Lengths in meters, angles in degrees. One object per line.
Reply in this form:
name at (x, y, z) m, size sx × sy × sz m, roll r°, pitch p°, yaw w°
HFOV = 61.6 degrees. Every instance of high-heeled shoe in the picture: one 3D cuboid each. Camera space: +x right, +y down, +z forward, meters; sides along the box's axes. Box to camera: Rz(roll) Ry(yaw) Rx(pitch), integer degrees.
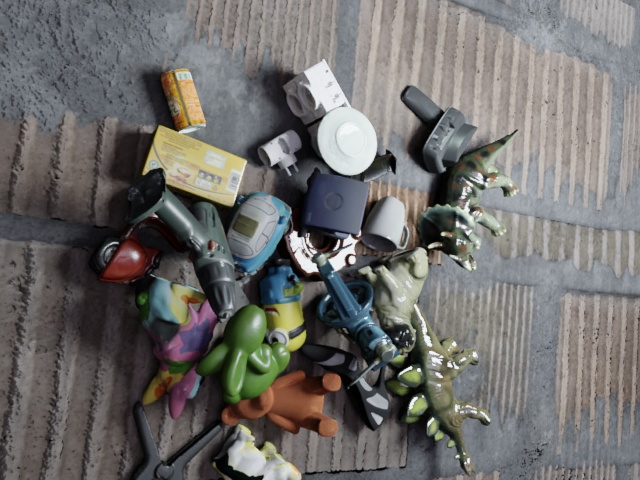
high-heeled shoe at (0.047, 0.297, 1.082) m, size 0.248 × 0.086 × 0.145 m, roll 21°, pitch 79°, yaw -29°

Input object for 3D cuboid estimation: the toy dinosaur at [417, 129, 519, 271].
toy dinosaur at (0.341, -0.111, 1.236) m, size 0.192 × 0.131 × 0.404 m, roll 25°, pitch 71°, yaw -24°

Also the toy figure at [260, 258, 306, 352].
toy figure at (-0.070, 0.126, 1.032) m, size 0.089 × 0.082 × 0.180 m, roll -2°, pitch 86°, yaw -25°

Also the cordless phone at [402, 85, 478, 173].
cordless phone at (0.248, -0.256, 1.220) m, size 0.184 × 0.089 × 0.146 m, roll 37°, pitch 73°, yaw -9°

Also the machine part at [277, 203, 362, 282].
machine part at (-0.002, -0.003, 1.085) m, size 0.179 × 0.056 × 0.179 m, roll 1°, pitch 87°, yaw -25°

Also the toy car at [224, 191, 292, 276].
toy car at (-0.127, -0.021, 0.982) m, size 0.109 × 0.103 × 0.161 m, roll 27°, pitch 78°, yaw 9°

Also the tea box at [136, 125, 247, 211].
tea box at (-0.230, -0.125, 0.967) m, size 0.169 × 0.068 × 0.098 m, roll 21°, pitch 77°, yaw -23°

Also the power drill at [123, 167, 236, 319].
power drill at (-0.210, -0.005, 0.855) m, size 0.086 × 0.232 × 0.207 m, roll -34°, pitch 132°, yaw 15°

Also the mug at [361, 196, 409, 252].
mug at (0.150, -0.033, 1.151) m, size 0.109 × 0.081 × 0.107 m, roll 27°, pitch 68°, yaw -20°

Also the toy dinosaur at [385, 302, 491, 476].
toy dinosaur at (0.242, 0.285, 1.173) m, size 0.198 × 0.105 × 0.471 m, roll -14°, pitch 83°, yaw -22°

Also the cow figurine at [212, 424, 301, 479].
cow figurine at (-0.115, 0.428, 1.003) m, size 0.167 × 0.068 × 0.098 m, roll 42°, pitch 76°, yaw -16°

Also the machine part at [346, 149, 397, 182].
machine part at (0.107, -0.154, 1.145) m, size 0.139 × 0.039 × 0.084 m, roll -19°, pitch 126°, yaw -32°

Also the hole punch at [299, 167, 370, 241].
hole punch at (0.028, -0.065, 1.027) m, size 0.116 × 0.092 × 0.142 m, roll 16°, pitch 82°, yaw -19°

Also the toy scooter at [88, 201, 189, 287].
toy scooter at (-0.297, 0.010, 0.927) m, size 0.135 × 0.075 × 0.184 m, roll 37°, pitch 68°, yaw -23°

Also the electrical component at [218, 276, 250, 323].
electrical component at (-0.164, 0.110, 1.017) m, size 0.094 × 0.021 × 0.063 m, roll -38°, pitch 105°, yaw -24°

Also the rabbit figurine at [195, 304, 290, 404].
rabbit figurine at (-0.140, 0.187, 0.920) m, size 0.159 × 0.121 × 0.170 m, roll -43°, pitch 148°, yaw -43°

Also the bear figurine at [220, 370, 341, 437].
bear figurine at (-0.076, 0.295, 0.999) m, size 0.196 × 0.132 × 0.120 m, roll 19°, pitch 69°, yaw -31°

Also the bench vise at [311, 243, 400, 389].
bench vise at (0.053, 0.128, 1.005) m, size 0.129 × 0.224 × 0.240 m, roll -28°, pitch 117°, yaw 3°

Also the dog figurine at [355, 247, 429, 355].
dog figurine at (0.179, 0.125, 1.113) m, size 0.172 × 0.121 × 0.190 m, roll -22°, pitch 94°, yaw -12°

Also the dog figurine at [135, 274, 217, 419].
dog figurine at (-0.252, 0.181, 0.904) m, size 0.191 × 0.109 × 0.219 m, roll 31°, pitch 72°, yaw -60°
